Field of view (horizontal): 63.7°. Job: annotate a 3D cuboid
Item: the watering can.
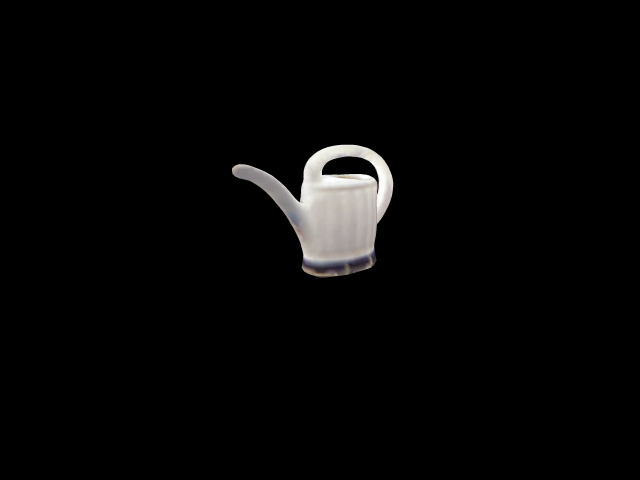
[{"bbox_3d":[0.003,-0.043,0.850,0.350,0.222,0.104,-12,16,-42],"label":"watering can"}]
